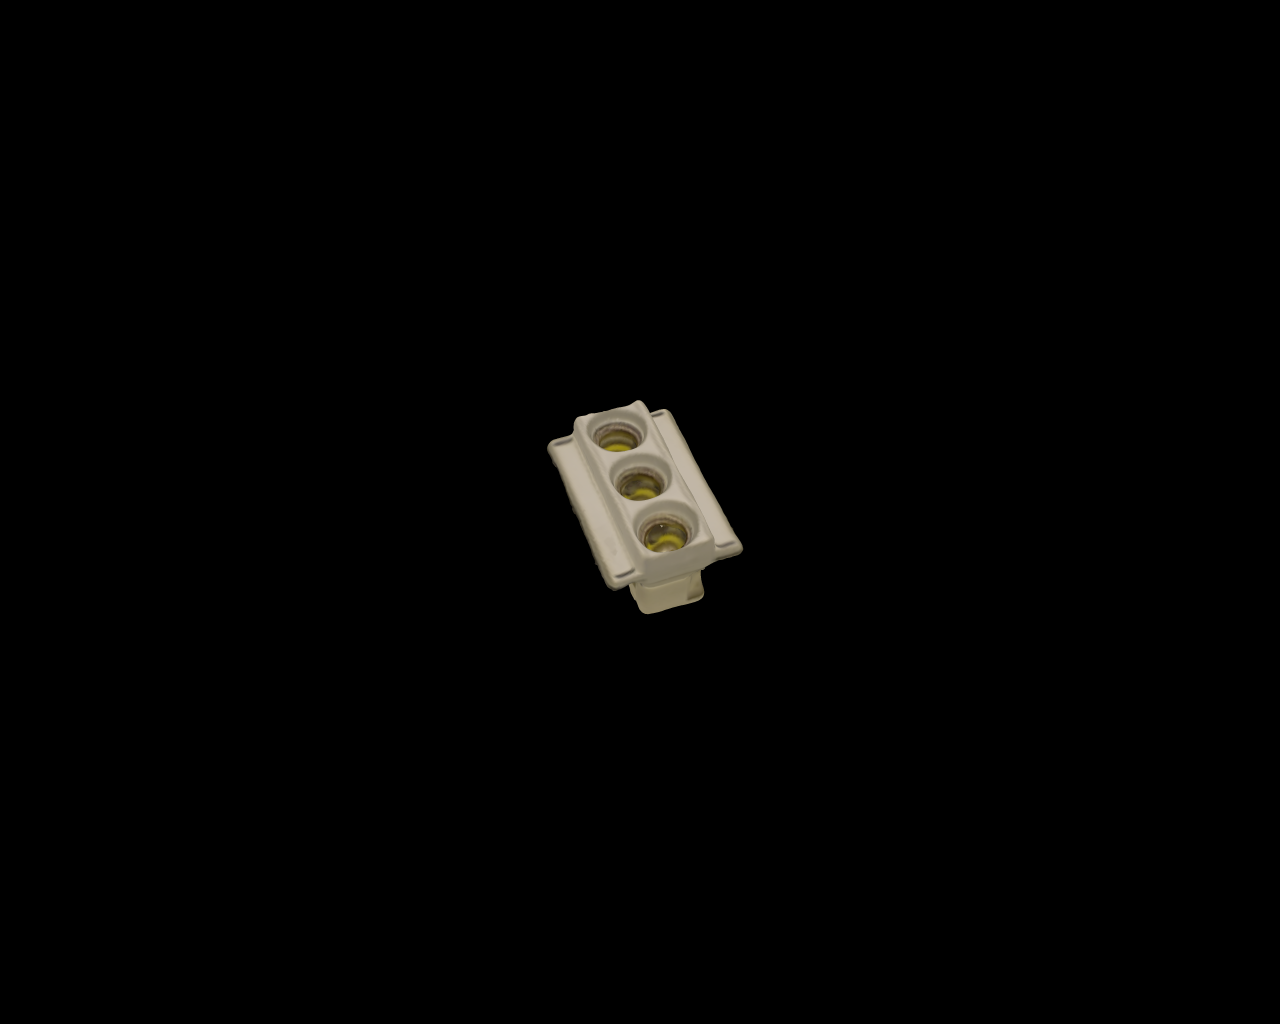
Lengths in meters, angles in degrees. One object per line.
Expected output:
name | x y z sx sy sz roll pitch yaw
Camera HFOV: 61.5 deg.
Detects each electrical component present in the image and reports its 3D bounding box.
electrical component | 0.001 -0.003 0.650 0.079 0.121 0.063 -16 -39 -13
